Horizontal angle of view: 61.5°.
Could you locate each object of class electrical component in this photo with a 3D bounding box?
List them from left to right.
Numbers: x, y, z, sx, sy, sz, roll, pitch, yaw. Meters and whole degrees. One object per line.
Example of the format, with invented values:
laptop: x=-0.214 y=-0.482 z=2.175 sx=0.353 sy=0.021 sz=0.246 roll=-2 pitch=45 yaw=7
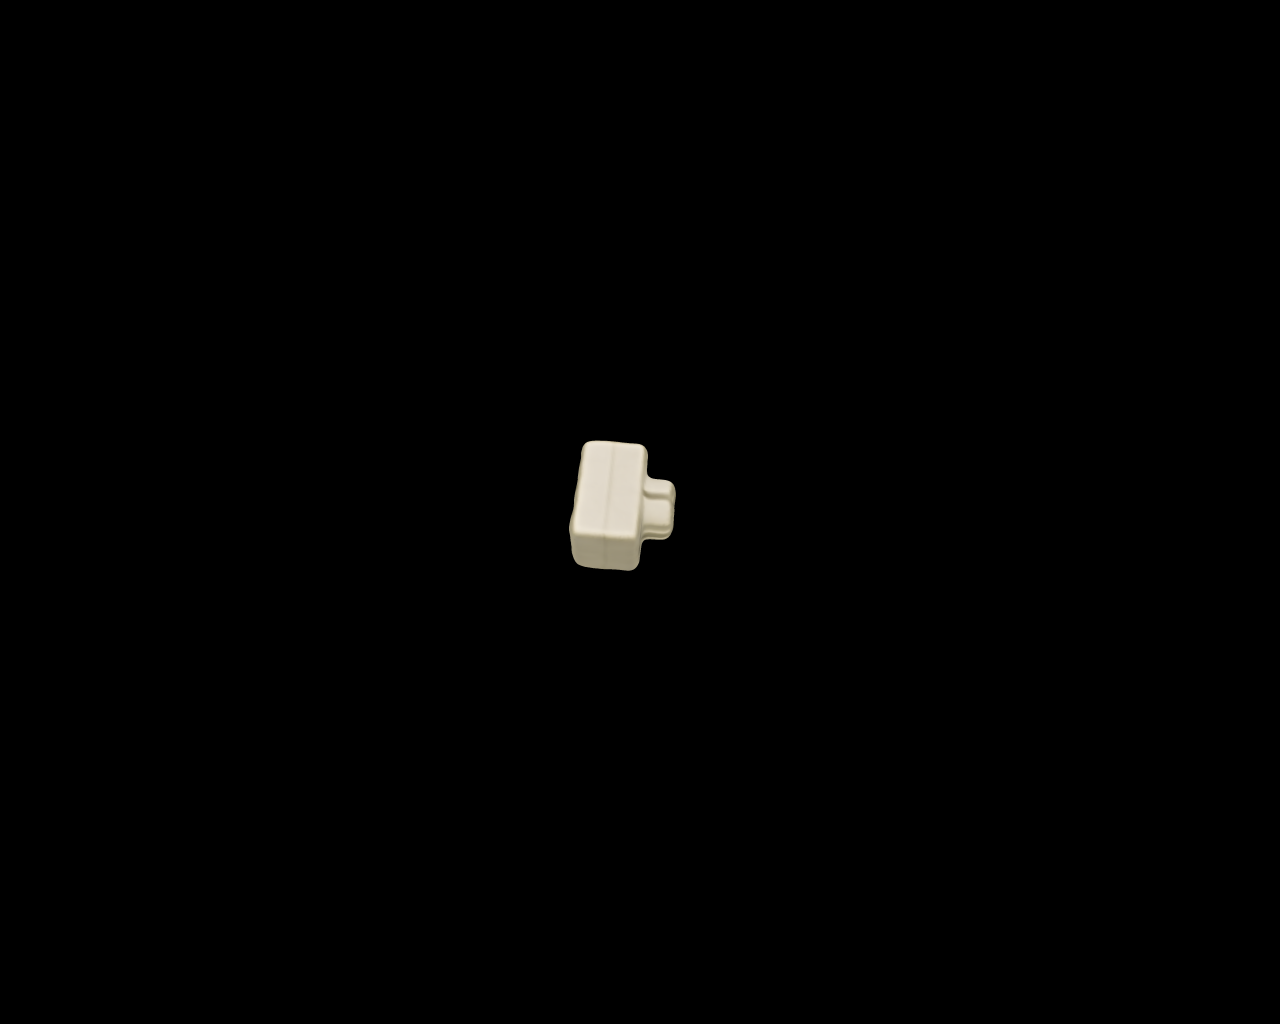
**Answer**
electrical component: x=0.001 y=-0.003 z=0.650 sx=0.077 sy=0.066 sz=0.047 roll=4 pitch=-28 yaw=2
